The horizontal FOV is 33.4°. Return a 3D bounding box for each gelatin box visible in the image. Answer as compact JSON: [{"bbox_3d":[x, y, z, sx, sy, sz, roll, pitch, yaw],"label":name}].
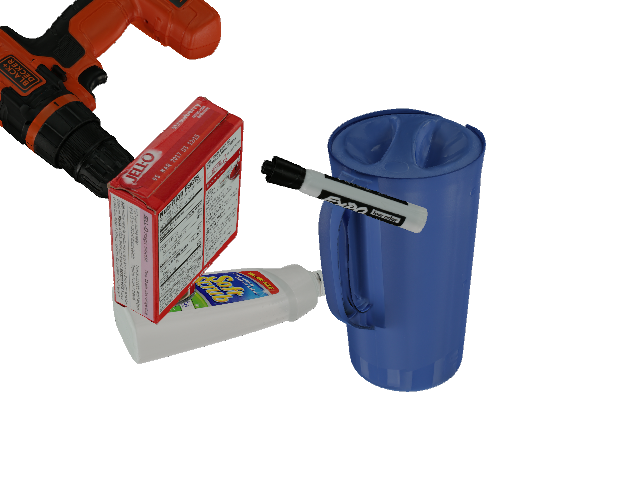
[{"bbox_3d":[-0.070,-0.014,0.518,0.030,0.089,0.073,27,52,15],"label":"gelatin box"}]

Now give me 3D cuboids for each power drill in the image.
[{"bbox_3d":[-0.165,-0.135,0.830,0.187,0.184,0.057,-43,-12,-32],"label":"power drill"}]

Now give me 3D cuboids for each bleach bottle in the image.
[{"bbox_3d":[-0.107,0.070,1.243,0.250,0.068,0.103,-13,35,-21],"label":"bleach bottle"}]

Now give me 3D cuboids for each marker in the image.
[{"bbox_3d":[0.016,-0.032,0.732,0.121,0.020,0.020,18,-6,-17],"label":"marker"}]

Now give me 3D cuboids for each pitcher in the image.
[{"bbox_3d":[0.070,0.018,0.953,0.149,0.243,0.145,-5,31,-3],"label":"pitcher"}]

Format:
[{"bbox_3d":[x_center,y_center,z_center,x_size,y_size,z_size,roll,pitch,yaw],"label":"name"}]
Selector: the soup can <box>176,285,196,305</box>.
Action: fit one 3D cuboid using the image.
[{"bbox_3d":[-0.153,0.004,0.998,0.068,0.102,0.068,-1,25,0],"label":"soup can"}]
